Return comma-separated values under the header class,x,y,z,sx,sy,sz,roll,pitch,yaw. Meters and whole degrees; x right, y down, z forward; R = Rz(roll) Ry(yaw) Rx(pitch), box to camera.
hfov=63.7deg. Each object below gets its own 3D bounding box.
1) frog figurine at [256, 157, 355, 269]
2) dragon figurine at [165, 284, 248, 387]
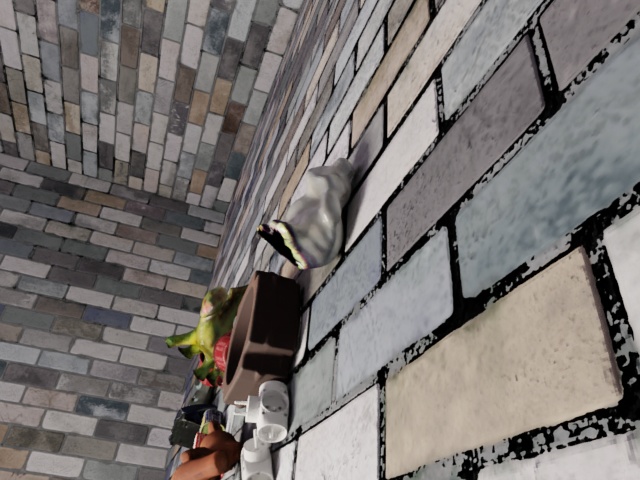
class,x,y,z,sx,sy,sz,roll,pitch,yaw
frog figurine,0.002,-0.038,0.754,0.161,0.123,0.135,-41,-7,-19
dragon figurine,-0.222,0.217,1.251,0.245,0.123,0.403,-49,-20,-11
